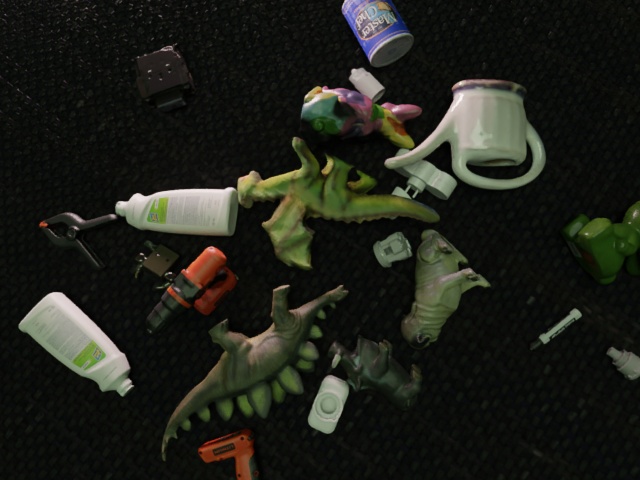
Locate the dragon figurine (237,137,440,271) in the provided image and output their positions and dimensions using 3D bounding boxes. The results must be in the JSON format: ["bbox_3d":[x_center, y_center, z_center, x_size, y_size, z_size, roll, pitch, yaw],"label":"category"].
[{"bbox_3d":[0.003,-0.052,1.028,0.413,0.121,0.243,31,91,19],"label":"dragon figurine"}]

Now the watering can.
[{"bbox_3d":[0.297,-0.216,1.025,0.347,0.103,0.226,5,80,-14],"label":"watering can"}]
